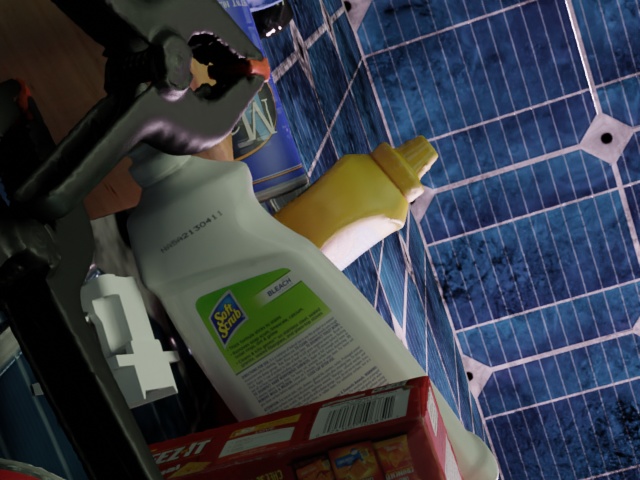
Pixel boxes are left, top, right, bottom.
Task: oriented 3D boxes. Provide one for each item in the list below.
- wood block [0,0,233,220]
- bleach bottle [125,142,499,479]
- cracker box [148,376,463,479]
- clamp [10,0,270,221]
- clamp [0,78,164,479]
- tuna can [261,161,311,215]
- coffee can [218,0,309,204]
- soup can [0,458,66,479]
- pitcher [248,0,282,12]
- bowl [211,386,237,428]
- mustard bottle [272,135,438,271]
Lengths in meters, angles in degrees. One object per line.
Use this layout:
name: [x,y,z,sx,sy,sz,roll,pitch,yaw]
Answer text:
wood block: [-0.124,-0.120,0.536,0.091,0.090,0.206,-98,166,-46]
bleach bottle: [-0.012,0.047,0.554,0.251,0.102,0.068,57,-6,-14]
cracker box: [0.006,0.187,0.510,0.072,0.164,0.214,-54,126,-75]
clamp: [-0.080,-0.085,0.464,0.171,0.039,0.120,-31,121,-59]
clamp: [-0.119,0.017,0.429,0.164,0.036,0.210,47,20,-38]
tuna can: [-0.036,-0.033,0.795,0.086,0.034,0.086,47,31,-41]
coffee can: [-0.077,-0.087,0.696,0.102,0.103,0.140,-47,119,-78]
soup can: [-0.103,0.123,0.304,0.102,0.068,0.068,-91,161,-54]
pitcher: [-0.093,-0.288,0.770,0.145,0.149,0.243,102,-32,-59]
bowl: [-0.008,0.133,0.684,0.055,0.162,0.162,-68,164,-5]
mustard bottle: [-0.005,0.000,0.677,0.058,0.191,0.096,53,4,16]
